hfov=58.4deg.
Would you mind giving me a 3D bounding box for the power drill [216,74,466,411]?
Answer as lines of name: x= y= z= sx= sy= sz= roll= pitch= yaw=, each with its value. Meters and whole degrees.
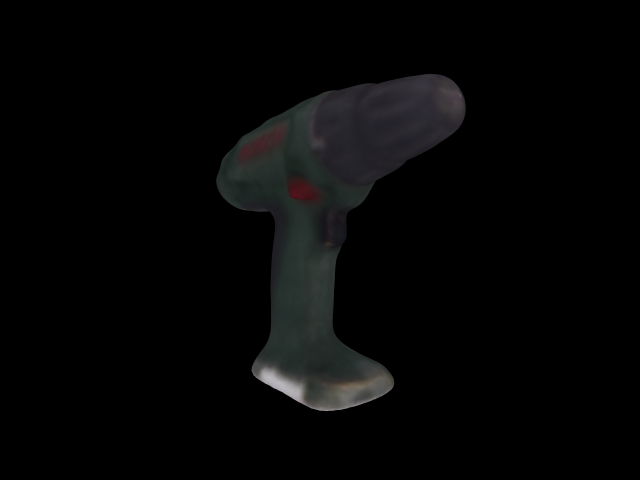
power drill: x=0.004 y=0.001 z=0.400 sx=0.076 sy=0.208 sz=0.228 roll=-7 pitch=11 yaw=-39
